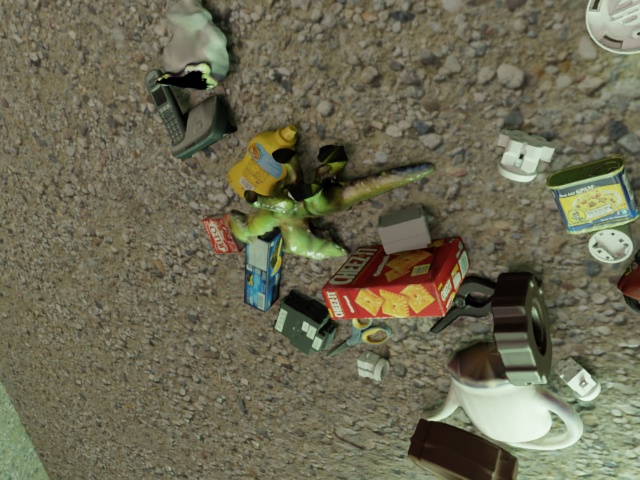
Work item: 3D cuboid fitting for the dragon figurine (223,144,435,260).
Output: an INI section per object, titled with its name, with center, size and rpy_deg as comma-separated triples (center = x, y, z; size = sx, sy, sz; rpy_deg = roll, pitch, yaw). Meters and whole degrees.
[dragon figurine]
center = 0.003, -0.049, 0.965
size = 0.410, 0.125, 0.237
rpy_deg = 1, 143, 10

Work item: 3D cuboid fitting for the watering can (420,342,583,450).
[watering can]
center = 0.303, 0.299, 0.978
size = 0.346, 0.106, 0.222
rpy_deg = -9, 115, 45

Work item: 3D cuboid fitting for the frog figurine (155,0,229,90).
[frog figurine]
center = -0.229, -0.360, 0.937
size = 0.136, 0.122, 0.161
rpy_deg = -11, 75, 45
